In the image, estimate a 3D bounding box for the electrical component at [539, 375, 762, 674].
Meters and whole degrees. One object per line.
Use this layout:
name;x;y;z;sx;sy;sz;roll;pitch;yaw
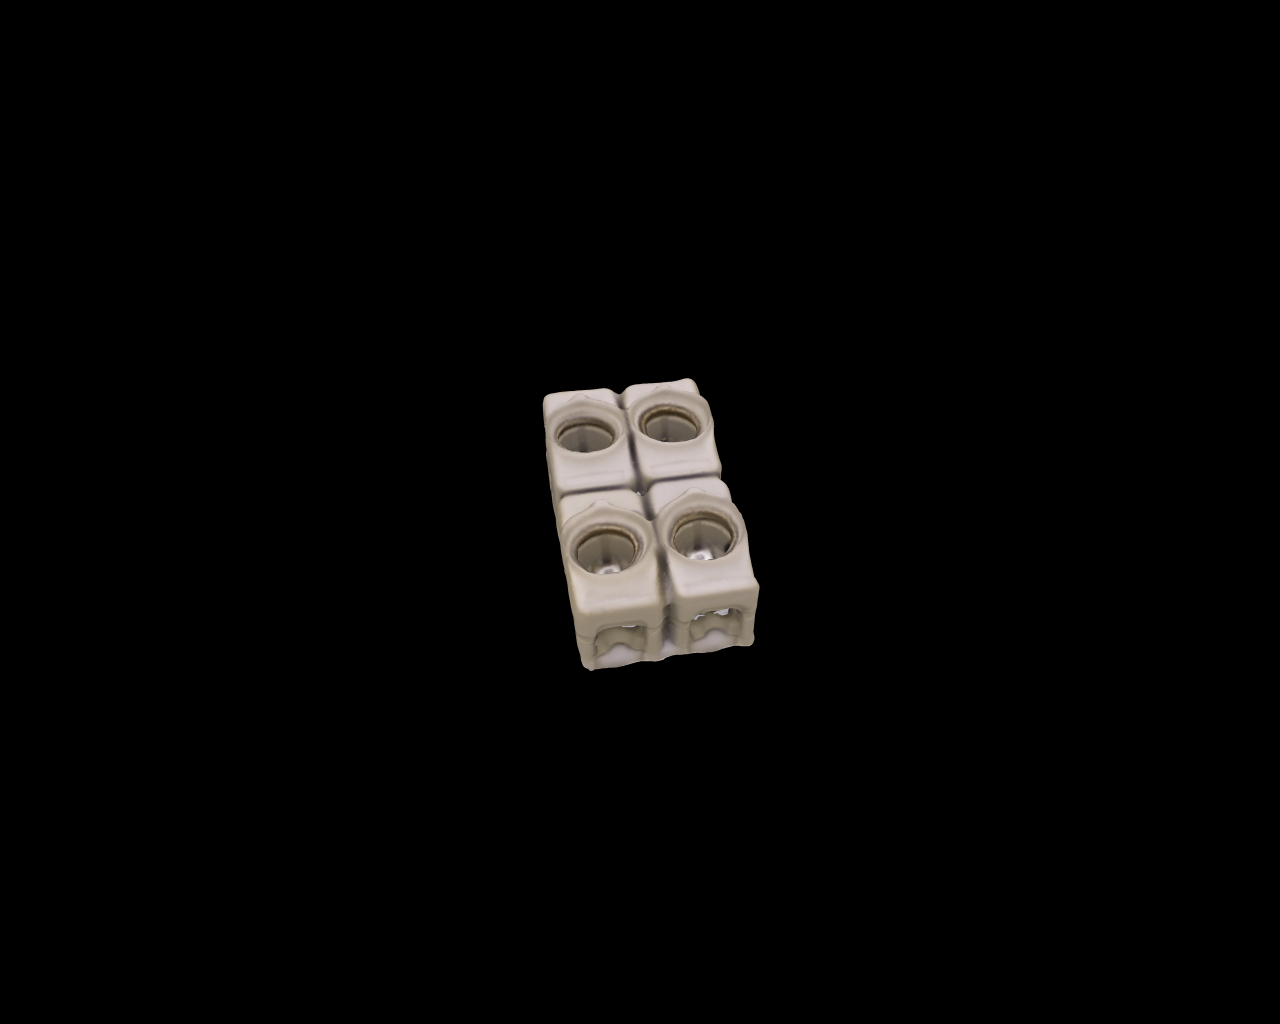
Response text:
electrical component;0.001;-0.003;0.650;0.105;0.186;0.060;-7;-43;-7
